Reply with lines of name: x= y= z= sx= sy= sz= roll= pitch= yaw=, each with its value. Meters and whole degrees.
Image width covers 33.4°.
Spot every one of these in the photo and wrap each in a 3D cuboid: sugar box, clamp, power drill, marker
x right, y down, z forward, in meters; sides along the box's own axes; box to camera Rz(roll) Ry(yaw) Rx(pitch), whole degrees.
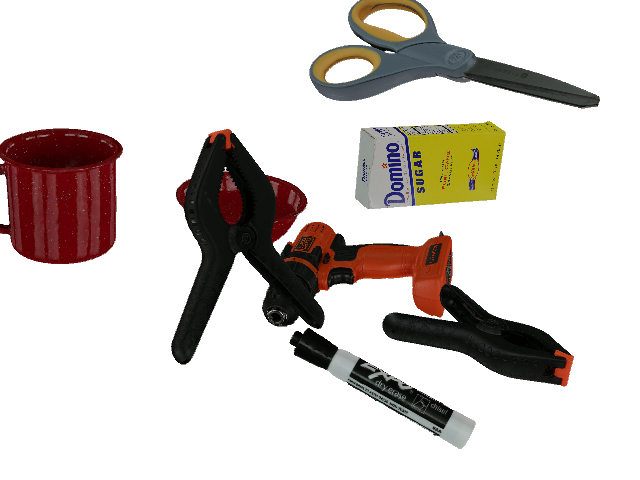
sugar box: x=0.133 y=-0.091 z=1.291 sx=0.176 sy=0.093 sz=0.048 roll=-7 pitch=26 yaw=-22
clamp: x=0.156 y=0.086 z=0.992 sx=0.172 sy=0.039 sz=0.120 roll=20 pitch=31 yaw=22
power drill: x=0.042 y=0.039 z=1.143 sx=0.188 sy=0.057 sz=0.184 roll=4 pitch=31 yaw=14
marker: x=0.036 y=0.087 z=0.641 sx=0.121 sy=0.020 sz=0.020 roll=29 pitch=4 yaw=8
clamp: x=-0.069 y=0.003 z=0.993 sx=0.164 sy=0.210 sz=0.036 roll=-3 pitch=0 yaw=-37

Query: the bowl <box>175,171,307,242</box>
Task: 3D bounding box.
bowl: x=-0.099 y=-0.031 z=1.319 sx=0.162 sy=0.055 sz=0.162 roll=5 pitch=25 yaw=-2

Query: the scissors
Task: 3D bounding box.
scissors: x=0.064 y=-0.096 z=0.636 sx=0.096 sy=0.016 sz=0.202 roll=-38 pitch=43 yaw=-6

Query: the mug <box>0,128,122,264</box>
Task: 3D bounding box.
mug: x=-0.211 y=-0.033 z=0.823 sx=0.117 sy=0.081 sz=0.093 roll=-5 pitch=26 yaw=-19
